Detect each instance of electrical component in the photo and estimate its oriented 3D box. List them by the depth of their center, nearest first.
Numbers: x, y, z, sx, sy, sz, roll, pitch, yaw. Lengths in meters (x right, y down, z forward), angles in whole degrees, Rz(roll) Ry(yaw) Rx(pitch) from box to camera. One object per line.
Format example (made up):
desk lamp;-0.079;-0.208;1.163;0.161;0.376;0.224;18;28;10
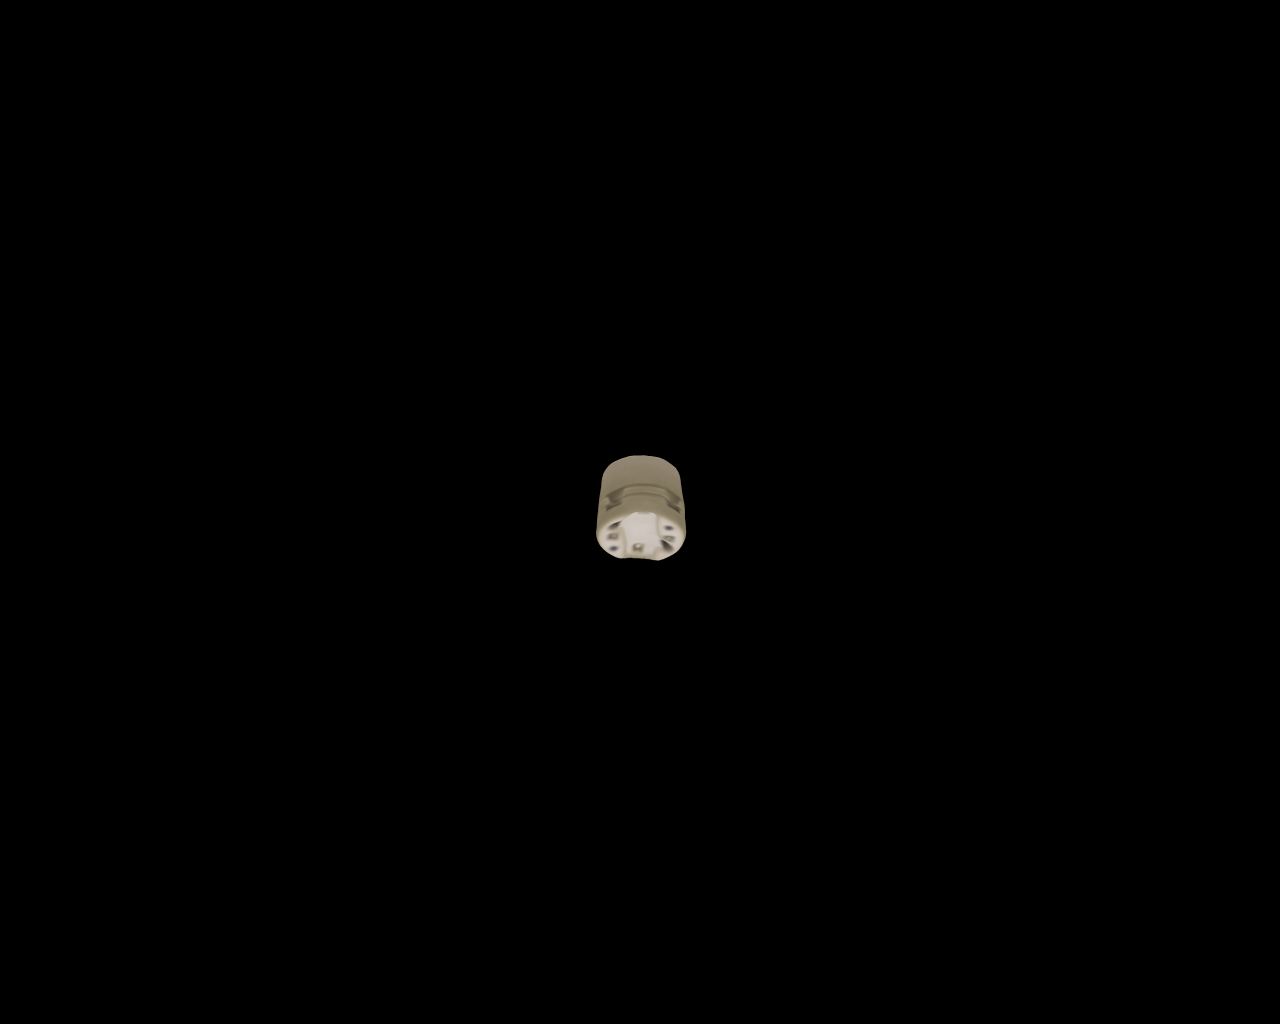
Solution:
electrical component;0.001;-0.003;0.650;0.055;0.047;0.055;0;-36;0
